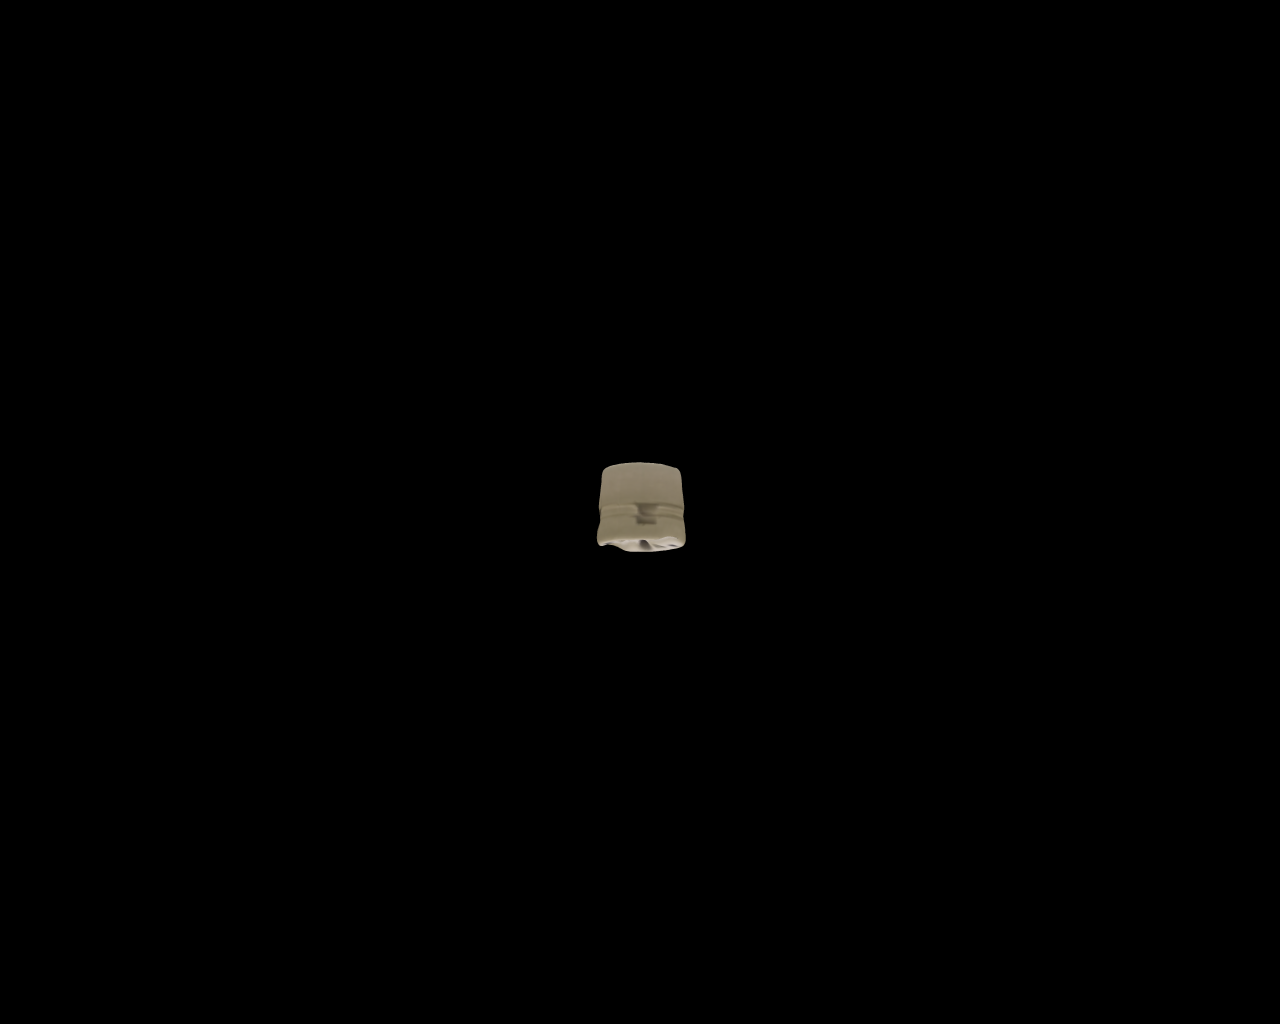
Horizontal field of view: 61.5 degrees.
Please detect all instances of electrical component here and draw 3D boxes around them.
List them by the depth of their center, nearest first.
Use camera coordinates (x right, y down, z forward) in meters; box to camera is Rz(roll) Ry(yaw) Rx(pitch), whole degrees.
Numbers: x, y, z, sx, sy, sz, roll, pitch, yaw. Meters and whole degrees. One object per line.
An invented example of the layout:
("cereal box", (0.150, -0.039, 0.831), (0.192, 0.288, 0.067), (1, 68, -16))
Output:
("electrical component", (0.001, -0.003, 0.650), (0.055, 0.047, 0.055), (0, -11, 0))
